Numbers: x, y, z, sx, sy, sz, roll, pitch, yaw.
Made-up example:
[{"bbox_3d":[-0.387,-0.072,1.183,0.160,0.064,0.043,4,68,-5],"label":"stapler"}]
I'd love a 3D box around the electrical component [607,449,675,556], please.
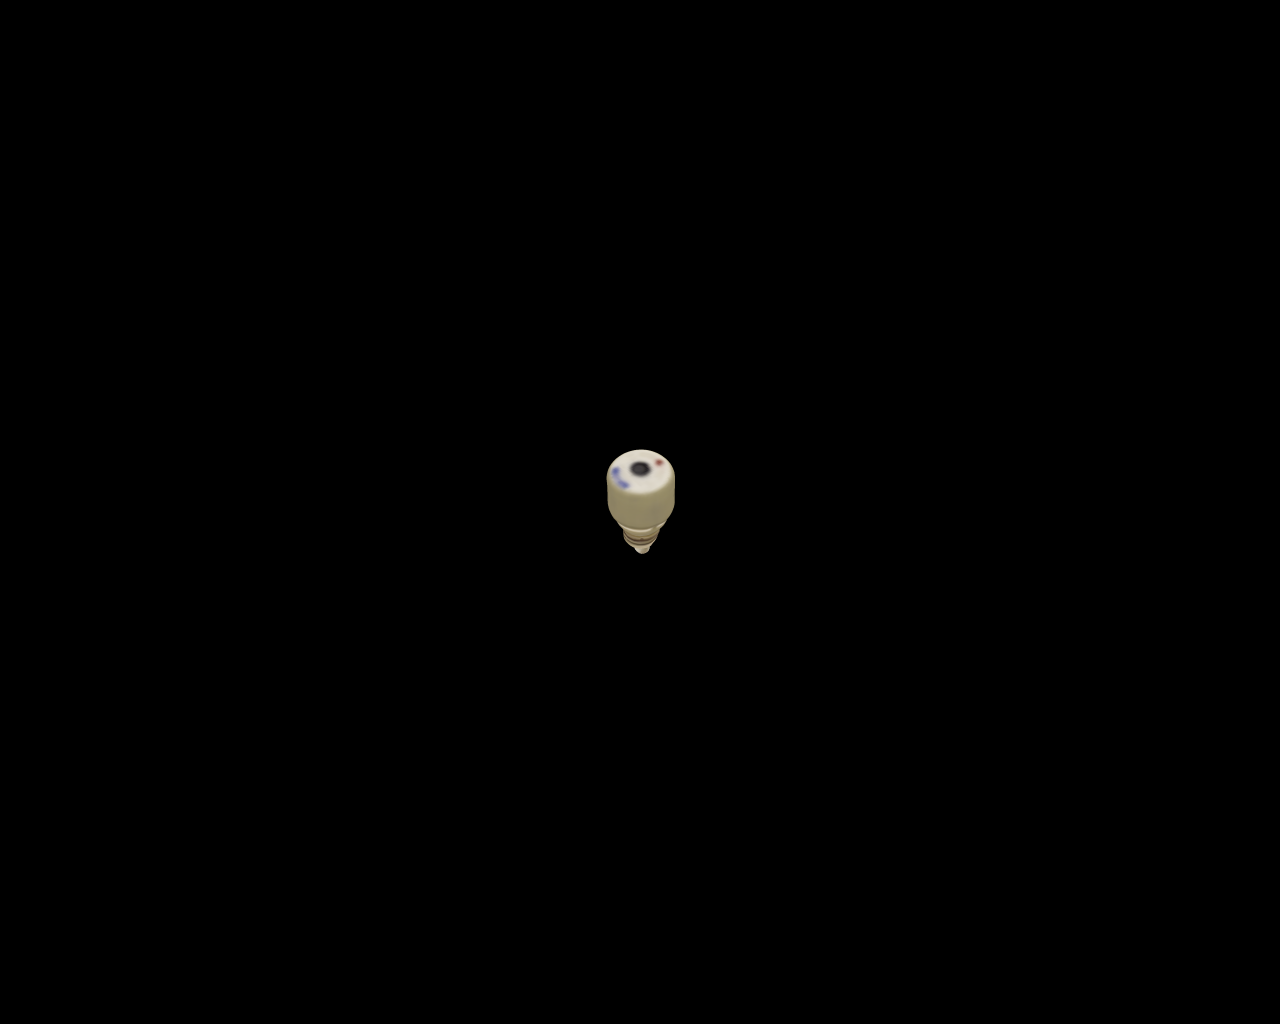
[{"bbox_3d":[0.001,-0.003,0.650,0.040,0.040,0.078,0,-42,0],"label":"electrical component"}]
